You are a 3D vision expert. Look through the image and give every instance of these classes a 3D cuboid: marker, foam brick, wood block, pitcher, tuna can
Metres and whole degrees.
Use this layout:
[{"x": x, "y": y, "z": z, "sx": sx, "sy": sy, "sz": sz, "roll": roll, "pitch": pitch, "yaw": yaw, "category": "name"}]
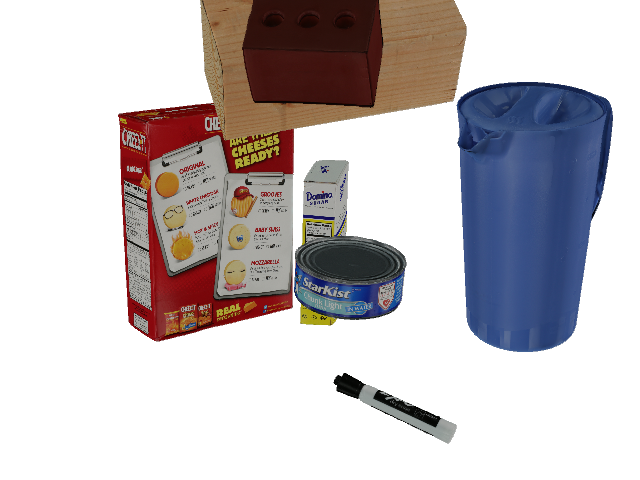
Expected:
[{"x": 0.067, "y": 0.153, "z": 0.986, "sx": 0.121, "sy": 0.020, "sz": 0.020, "roll": 23, "pitch": 7, "yaw": 17, "category": "marker"}, {"x": -0.003, "y": -0.118, "z": 0.651, "sx": 0.078, "sy": 0.053, "sz": 0.051, "roll": 3, "pitch": -31, "yaw": 11, "category": "foam brick"}, {"x": 0.009, "y": -0.162, "z": 0.912, "sx": 0.206, "sy": 0.090, "sz": 0.091, "roll": -11, "pitch": -36, "yaw": -11, "category": "wood block"}, {"x": 0.204, "y": -0.024, "z": 1.018, "sx": 0.149, "sy": 0.243, "sz": 0.145, "roll": 1, "pitch": 27, "yaw": 7, "category": "pitcher"}, {"x": 0.022, "y": 0.028, "z": 0.823, "sx": 0.086, "sy": 0.034, "sz": 0.086, "roll": 3, "pitch": 23, "yaw": -1, "category": "tuna can"}]

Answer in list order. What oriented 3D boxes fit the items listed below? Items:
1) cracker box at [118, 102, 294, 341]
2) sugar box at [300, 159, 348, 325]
[{"x": -0.109, "y": -0.025, "z": 1.047, "sx": 0.163, "sy": 0.214, "sz": 0.072, "roll": -12, "pitch": 20, "yaw": -35, "category": "cracker box"}, {"x": 0.004, "y": 0.002, "z": 1.245, "sx": 0.048, "sy": 0.176, "sz": 0.093, "roll": 2, "pitch": 20, "yaw": 9, "category": "sugar box"}]
